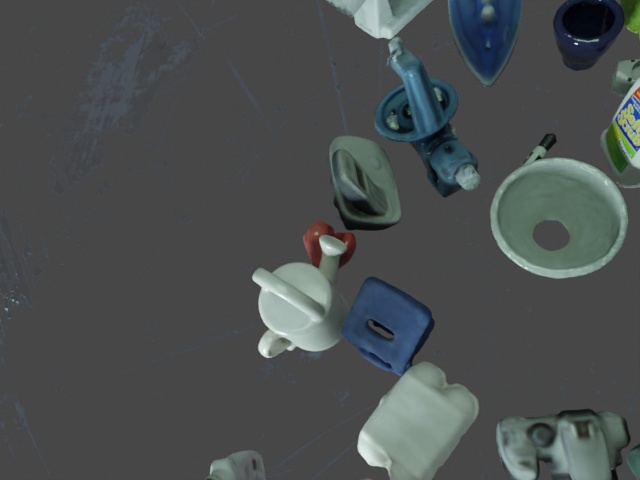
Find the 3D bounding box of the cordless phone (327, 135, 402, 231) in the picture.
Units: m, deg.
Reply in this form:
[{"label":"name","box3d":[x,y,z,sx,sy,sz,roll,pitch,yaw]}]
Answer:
[{"label":"cordless phone","box3d":[0.051,-0.101,0.805,0.094,0.185,0.147,-17,66,9]}]

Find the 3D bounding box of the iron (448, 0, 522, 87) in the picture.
[{"label":"iron","box3d":[0.256,-0.383,0.881,0.118,0.142,0.258,-3,69,14]}]

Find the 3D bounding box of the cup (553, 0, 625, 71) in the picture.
[{"label":"cup","box3d":[0.385,-0.307,0.843,0.091,0.095,0.118,-7,68,13]}]

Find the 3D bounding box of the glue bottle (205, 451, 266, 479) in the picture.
[{"label":"glue bottle","box3d":[-0.110,0.300,0.703,0.037,0.173,0.078,-15,66,10]}]

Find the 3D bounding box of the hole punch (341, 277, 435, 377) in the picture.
[{"label":"hole punch","box3d":[0.090,0.117,0.764,0.108,0.091,0.101,30,80,23]}]

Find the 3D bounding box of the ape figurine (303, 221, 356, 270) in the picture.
[{"label":"ape figurine","box3d":[0.008,0.003,0.829,0.077,0.092,0.076,24,78,22]}]

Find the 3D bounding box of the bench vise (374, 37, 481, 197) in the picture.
[{"label":"bench vise","box3d":[0.157,-0.171,0.784,0.207,0.220,0.121,39,83,24]}]

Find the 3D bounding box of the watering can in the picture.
[{"label":"watering can","box3d":[-0.026,0.073,0.755,0.100,0.194,0.173,9,72,18]}]

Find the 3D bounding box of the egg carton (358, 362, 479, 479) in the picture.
[{"label":"egg carton","box3d":[0.122,0.234,0.723,0.107,0.069,0.150,34,82,24]}]

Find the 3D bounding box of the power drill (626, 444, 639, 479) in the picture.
[{"label":"power drill","box3d":[0.377,0.303,0.550,0.075,0.209,0.229,-29,65,3]}]

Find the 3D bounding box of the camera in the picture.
[{"label":"camera","box3d":[0.282,0.267,0.649,0.143,0.101,0.137,-9,68,12]}]

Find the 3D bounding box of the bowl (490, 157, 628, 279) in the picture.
[{"label":"bowl","box3d":[0.312,-0.021,0.765,0.167,0.075,0.167,-5,69,13]}]

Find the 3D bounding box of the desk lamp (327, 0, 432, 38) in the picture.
[{"label":"desk lamp","box3d":[0.075,-0.424,0.906,0.203,0.214,0.117,-43,65,-4]}]
